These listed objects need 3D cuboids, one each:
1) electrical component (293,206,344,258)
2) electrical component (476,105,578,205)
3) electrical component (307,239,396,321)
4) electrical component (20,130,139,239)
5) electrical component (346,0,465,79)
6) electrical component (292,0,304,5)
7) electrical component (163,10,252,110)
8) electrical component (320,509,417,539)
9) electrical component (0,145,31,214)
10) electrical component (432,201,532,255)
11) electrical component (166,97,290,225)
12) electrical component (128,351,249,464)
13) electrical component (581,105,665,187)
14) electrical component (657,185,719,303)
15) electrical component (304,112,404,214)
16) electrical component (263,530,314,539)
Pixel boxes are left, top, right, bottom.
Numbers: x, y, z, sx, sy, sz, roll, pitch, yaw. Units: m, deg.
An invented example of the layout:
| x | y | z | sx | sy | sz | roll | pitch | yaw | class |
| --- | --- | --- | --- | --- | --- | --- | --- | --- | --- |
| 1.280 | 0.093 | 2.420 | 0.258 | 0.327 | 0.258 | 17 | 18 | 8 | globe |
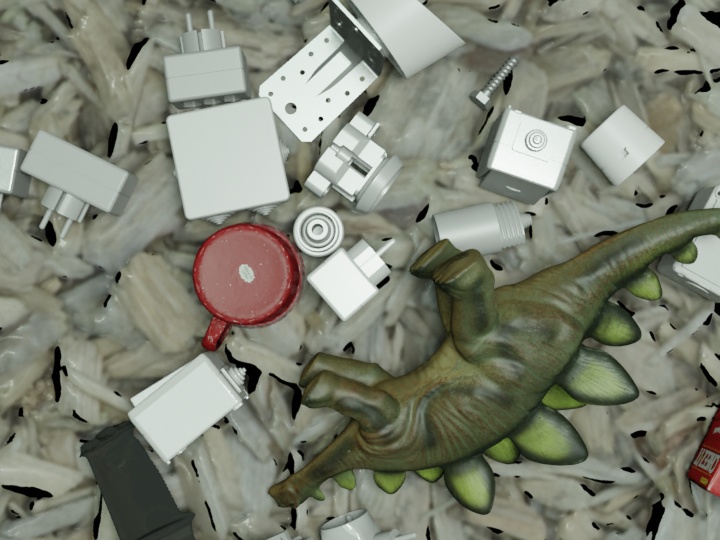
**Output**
| x | y | z | sx | sy | sz | roll | pitch | yaw | class |
| --- | --- | --- | --- | --- | --- | --- | --- | --- | --- |
| -0.035 | -0.032 | 0.902 | 0.043 | 0.062 | 0.043 | 0 | 89 | -1 | electrical component |
| 0.136 | -0.093 | 0.888 | 0.062 | 0.096 | 0.061 | 19 | 89 | 0 | electrical component |
| 0.000 | 0.000 | 0.891 | 0.076 | 0.083 | 0.047 | -41 | 90 | -1 | electrical component |
| -0.244 | -0.064 | 0.908 | 0.083 | 0.047 | 0.075 | 26 | 89 | 0 | electrical component |
| 0.033 | -0.209 | 0.891 | 0.064 | 0.099 | 0.099 | -37 | 89 | 5 | electrical component |
| -0.067 | -0.256 | 0.916 | 0.043 | 0.043 | 0.062 | -36 | 91 | -1 | electrical component |
| -0.131 | -0.181 | 0.911 | 0.066 | 0.047 | 0.076 | -8 | 91 | 0 | electrical component |
| 0.015 | 0.240 | 0.899 | 0.079 | 0.044 | 0.077 | -21 | 89 | 21 | electrical component |
| -0.319 | -0.068 | 0.907 | 0.066 | 0.047 | 0.076 | 10 | 89 | -1 | electrical component |
| 0.106 | -0.035 | 0.913 | 0.081 | 0.043 | 0.043 | -12 | 89 | -1 | electrical component |
| -0.109 | -0.092 | 0.909 | 0.100 | 0.048 | 0.099 | -11 | 89 | -1 | electrical component |
| -0.139 | 0.106 | 0.898 | 0.096 | 0.061 | 0.061 | -39 | 89 | -1 | electrical component |
| 0.221 | -0.106 | 0.912 | 0.055 | 0.055 | 0.047 | -43 | 86 | -1 | electrical component |
| 0.303 | -0.027 | 0.907 | 0.062 | 0.061 | 0.096 | 29 | 89 | 0 | electrical component |
| 0.000 | -0.085 | 0.907 | 0.057 | 0.058 | 0.078 | 37 | 88 | 3 | electrical component |
| -0.088 | 0.266 | 0.881 | 0.121 | 0.063 | 0.078 | -28 | 89 | 18 | electrical component |
